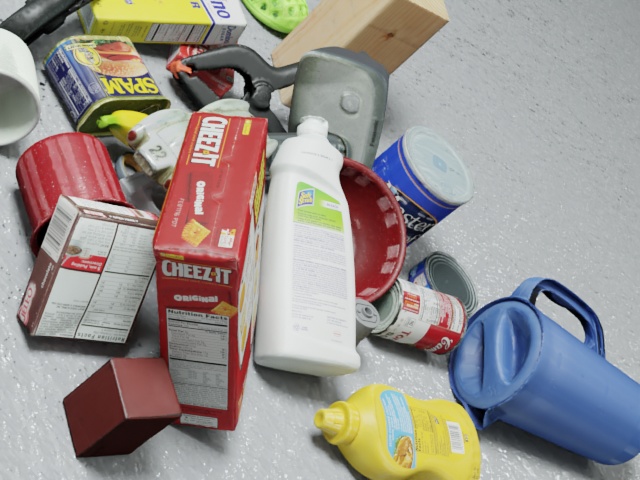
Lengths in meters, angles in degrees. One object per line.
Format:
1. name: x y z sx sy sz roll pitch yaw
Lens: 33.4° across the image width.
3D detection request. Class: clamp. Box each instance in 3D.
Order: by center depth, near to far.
1. clamp: -0.257 -0.218 1.014 0.171 0.120 0.039 -39 95 -12
2. clamp: -0.061 -0.167 1.179 0.209 0.036 0.164 24 84 -24

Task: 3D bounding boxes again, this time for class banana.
1. banana: -0.135 -0.069 1.034 0.197 0.037 0.069 36 33 -24

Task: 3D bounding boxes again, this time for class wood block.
1. wood block: 0.044 -0.241 1.272 0.090 0.206 0.090 17 48 -38

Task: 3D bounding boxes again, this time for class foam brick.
1. foam brick: -0.154 0.130 0.827 0.052 0.078 0.051 7 55 -45

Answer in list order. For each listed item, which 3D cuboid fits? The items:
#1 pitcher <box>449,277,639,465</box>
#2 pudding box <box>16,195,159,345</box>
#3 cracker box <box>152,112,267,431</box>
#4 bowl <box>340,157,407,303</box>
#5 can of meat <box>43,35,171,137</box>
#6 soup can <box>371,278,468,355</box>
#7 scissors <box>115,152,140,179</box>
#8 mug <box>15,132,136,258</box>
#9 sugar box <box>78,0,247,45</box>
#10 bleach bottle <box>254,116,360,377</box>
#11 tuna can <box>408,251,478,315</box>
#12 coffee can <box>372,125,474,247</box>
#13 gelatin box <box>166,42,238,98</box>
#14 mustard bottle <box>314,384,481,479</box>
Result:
1. pitcher: 0.278 0.161 1.224 0.242 0.149 0.145 30 30 -32
2. pudding box: -0.182 0.027 0.863 0.089 0.113 0.039 11 19 -43
3. cracker box: -0.089 0.028 0.881 0.072 0.214 0.164 6 45 1
4. bowl: 0.009 -0.004 1.118 0.161 0.055 0.162 6 75 -26
5. can of meat: -0.209 -0.152 1.044 0.101 0.058 0.084 -11 65 -52
6. soup can: 0.102 0.081 1.161 0.102 0.069 0.068 20 45 -35
7. scissors: -0.119 -0.014 1.050 0.201 0.016 0.096 47 35 -5
8. mug: -0.207 -0.033 0.920 0.081 0.093 0.117 65 7 28
9. sugar box: -0.174 -0.259 1.150 0.175 0.048 0.093 -7 64 -30
10. bleach bottle: -0.007 0.001 1.042 0.102 0.068 0.251 14 69 -31
11. tuna can: 0.145 0.058 1.260 0.086 0.034 0.086 28 41 -28
12. coffee can: 0.087 -0.047 1.199 0.102 0.141 0.103 29 40 -28
13. gelatin box: -0.131 -0.211 1.204 0.073 0.030 0.089 29 40 -27
14. mustard bottle: 0.072 0.191 1.037 0.191 0.058 0.096 20 50 -36
